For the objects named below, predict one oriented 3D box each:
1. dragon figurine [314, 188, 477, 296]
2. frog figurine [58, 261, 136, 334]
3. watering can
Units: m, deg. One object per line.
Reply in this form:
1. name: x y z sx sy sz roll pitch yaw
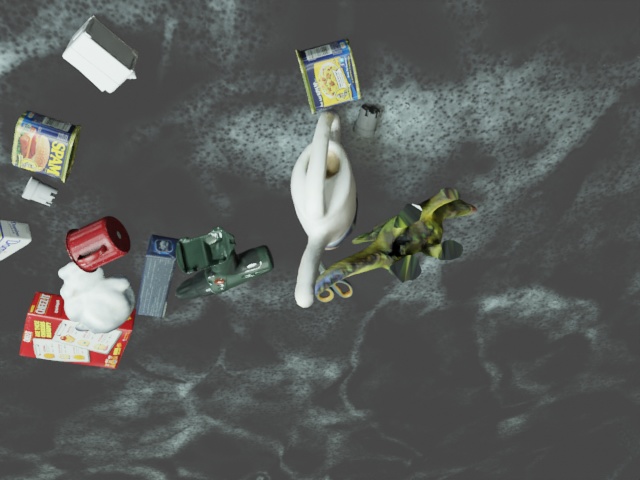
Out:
1. dragon figurine: 0.135 0.002 0.984 0.412 0.242 0.122 -22 93 -12
2. frog figurine: -0.461 0.111 1.067 0.139 0.124 0.156 -27 132 -30
3. watering can: 0.003 -0.043 0.861 0.104 0.353 0.221 4 160 9
